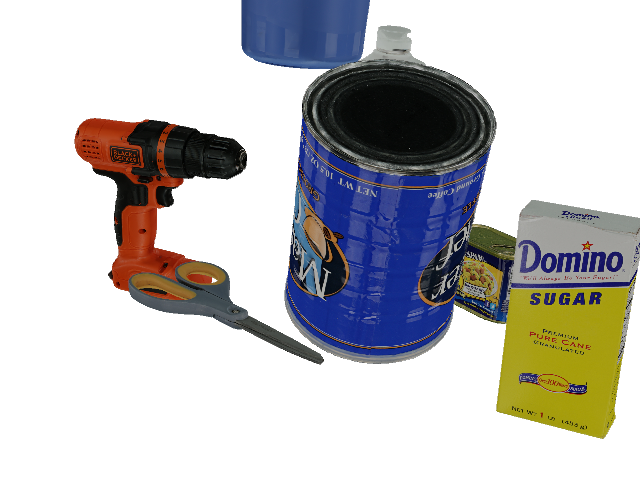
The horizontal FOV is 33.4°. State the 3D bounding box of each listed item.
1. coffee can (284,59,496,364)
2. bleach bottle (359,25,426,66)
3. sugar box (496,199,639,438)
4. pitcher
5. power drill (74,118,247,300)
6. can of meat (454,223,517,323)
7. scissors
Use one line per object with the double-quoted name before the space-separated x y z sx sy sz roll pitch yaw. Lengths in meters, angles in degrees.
"coffee can" 0.035 -0.015 0.600 0.102 0.140 0.103 4 41 -3
"bleach bottle" 0.046 -0.072 0.986 0.102 0.251 0.068 5 22 -2
"sugar box" 0.197 0.062 0.851 0.093 0.176 0.048 11 23 23
"pitcher" -0.002 -0.271 0.900 0.145 0.243 0.149 7 18 7
"power drill" -0.155 -0.031 1.086 0.185 0.188 0.057 10 30 21
"can of meat" 0.188 0.037 1.191 0.057 0.084 0.102 -8 23 -36
"scissors" -0.068 0.055 0.901 0.202 0.016 0.096 15 26 22
